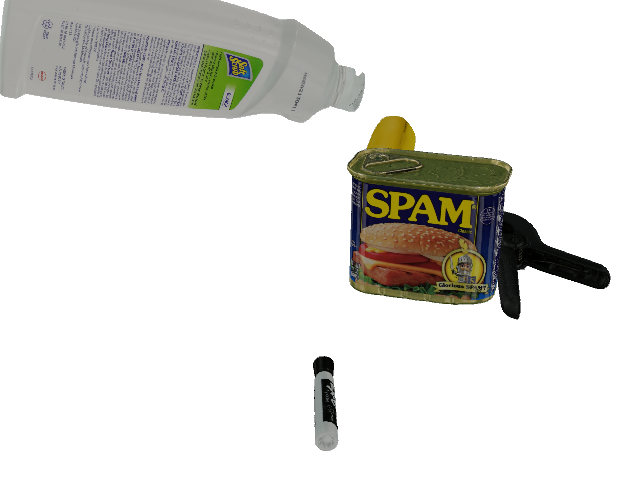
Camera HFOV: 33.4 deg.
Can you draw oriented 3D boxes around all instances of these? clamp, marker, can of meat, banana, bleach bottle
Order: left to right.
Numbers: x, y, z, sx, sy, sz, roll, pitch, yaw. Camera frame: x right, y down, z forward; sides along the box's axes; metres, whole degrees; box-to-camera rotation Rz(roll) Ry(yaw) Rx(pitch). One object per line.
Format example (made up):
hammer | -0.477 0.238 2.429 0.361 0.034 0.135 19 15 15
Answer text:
bleach bottle | -0.094 -0.126 0.757 0.250 0.068 0.103 11 -41 -11
marker | 0.004 0.134 0.904 0.020 0.020 0.121 0 26 -1
banana | 0.055 -0.071 0.894 0.037 0.070 0.197 25 25 -1
can of meat | 0.068 -0.009 0.690 0.102 0.084 0.057 7 24 15
clamp | 0.208 0.013 1.080 0.120 0.039 0.171 -6 38 -18
